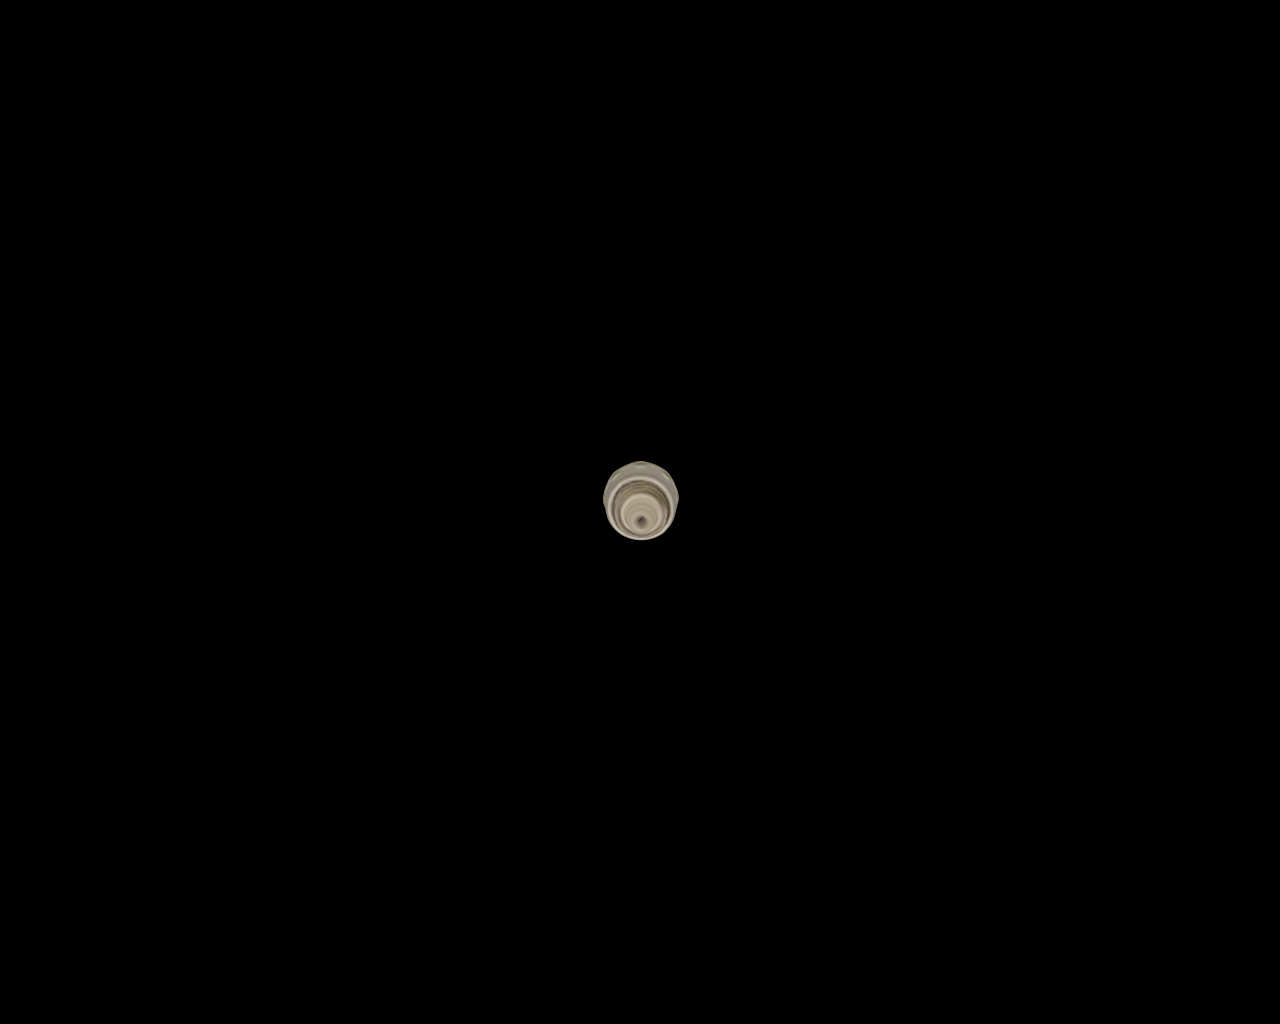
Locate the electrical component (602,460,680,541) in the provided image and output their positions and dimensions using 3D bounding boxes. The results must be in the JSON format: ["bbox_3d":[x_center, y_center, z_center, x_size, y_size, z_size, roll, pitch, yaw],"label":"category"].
[{"bbox_3d":[0.001,-0.003,0.650,0.048,0.048,0.062,0,16,0],"label":"electrical component"}]
